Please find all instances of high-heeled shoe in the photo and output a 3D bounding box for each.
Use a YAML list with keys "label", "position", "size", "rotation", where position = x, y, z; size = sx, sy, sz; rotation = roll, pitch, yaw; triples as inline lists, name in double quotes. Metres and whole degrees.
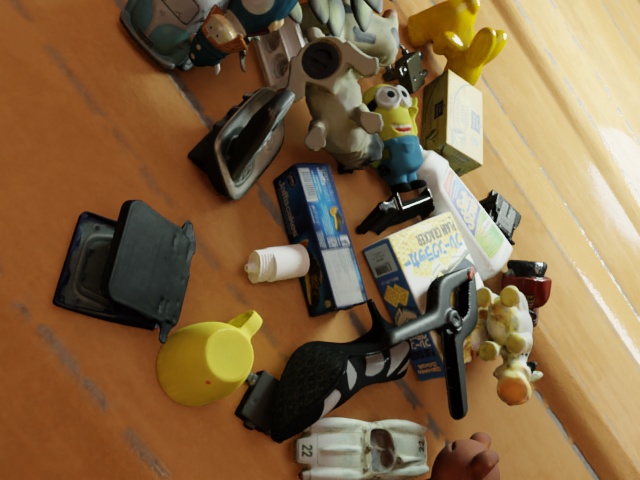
- label: "high-heeled shoe"
  position: [0.035, 0.185, 0.675]
  size: [0.249, 0.086, 0.145]
  rotation: [-44, 127, -34]

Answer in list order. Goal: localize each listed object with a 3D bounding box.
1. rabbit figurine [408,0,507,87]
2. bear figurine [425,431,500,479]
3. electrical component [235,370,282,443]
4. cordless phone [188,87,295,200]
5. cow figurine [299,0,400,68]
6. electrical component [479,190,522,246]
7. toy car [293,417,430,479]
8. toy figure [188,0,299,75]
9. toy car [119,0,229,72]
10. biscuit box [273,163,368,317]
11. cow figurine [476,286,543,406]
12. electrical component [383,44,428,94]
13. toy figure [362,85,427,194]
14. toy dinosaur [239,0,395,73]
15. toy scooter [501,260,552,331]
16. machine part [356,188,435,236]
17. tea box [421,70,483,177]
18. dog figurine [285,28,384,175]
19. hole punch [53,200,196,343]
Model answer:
- label: "rabbit figurine"
  position: [0.269, -0.366, 1.025]
  size: [0.122, 0.163, 0.173]
  rotation: [-22, 104, -52]
- label: "bear figurine"
  position: [0.143, 0.323, 0.626]
  size: [0.196, 0.120, 0.132]
  rotation: [-32, 82, 2]
- label: "electrical component"
  position: [-0.069, 0.190, 0.627]
  size: [0.094, 0.021, 0.063]
  rotation: [43, 54, -16]
- label: "cordless phone"
  position: [-0.070, -0.143, 0.650]
  size: [0.088, 0.184, 0.146]
  rotation: [41, 54, -11]
- label: "cow figurine"
  position: [0.042, -0.330, 0.869]
  size: [0.195, 0.085, 0.127]
  rotation: [7, 60, -28]
- label: "electrical component"
  position: [0.333, -0.048, 0.998]
  size: [0.074, 0.048, 0.119]
  rotation: [42, 55, -17]
- label: "toy car"
  position: [0.055, 0.261, 0.668]
  size: [0.201, 0.056, 0.073]
  rotation: [14, 65, -32]
- label: "toy figure"
  position: [-0.096, -0.264, 0.642]
  size: [0.154, 0.057, 0.064]
  rotation: [-38, 64, -1]
- label: "toy car"
  position: [-0.166, -0.300, 0.694]
  size: [0.109, 0.103, 0.162]
  rotation: [50, 53, -11]
- label: "biscuit box"
  position: [-0.001, -0.002, 0.725]
  size: [0.059, 0.063, 0.202]
  rotation: [-8, 77, -38]
- label: "cow figurine"
  position: [0.278, 0.154, 0.780]
  size: [0.098, 0.068, 0.167]
  rotation: [23, 60, -50]
- label: "electrical component"
  position: [0.156, -0.309, 0.974]
  size: [0.102, 0.045, 0.078]
  rotation: [-52, 134, -34]
- label: "toy figure"
  position: [0.113, -0.161, 0.861]
  size: [0.082, 0.089, 0.180]
  rotation: [-11, 88, -55]
- label: "toy dinosaur"
  position: [0.028, -0.400, 0.764]
  size: [0.471, 0.105, 0.198]
  rotation: [-40, 100, -23]
- label: "toy scooter"
  position: [0.340, 0.100, 0.905]
  size: [0.184, 0.075, 0.135]
  rotation: [10, 84, -76]
- label: "machine part"
  position: [0.123, -0.044, 0.823]
  size: [0.139, 0.084, 0.039]
  rotation: [-16, 62, -39]
- label: "tea box"
  position: [0.241, -0.210, 0.980]
  size: [0.098, 0.068, 0.169]
  rotation: [21, 60, -28]
- label: "dog figurine"
  position: [0.026, -0.186, 0.754]
  size: [0.121, 0.190, 0.172]
  rotation: [-4, 90, 8]
- label: "hole punch"
  position: [-0.201, 0.030, 0.563]
  size: [0.115, 0.092, 0.142]
  rotation: [44, 43, -52]
